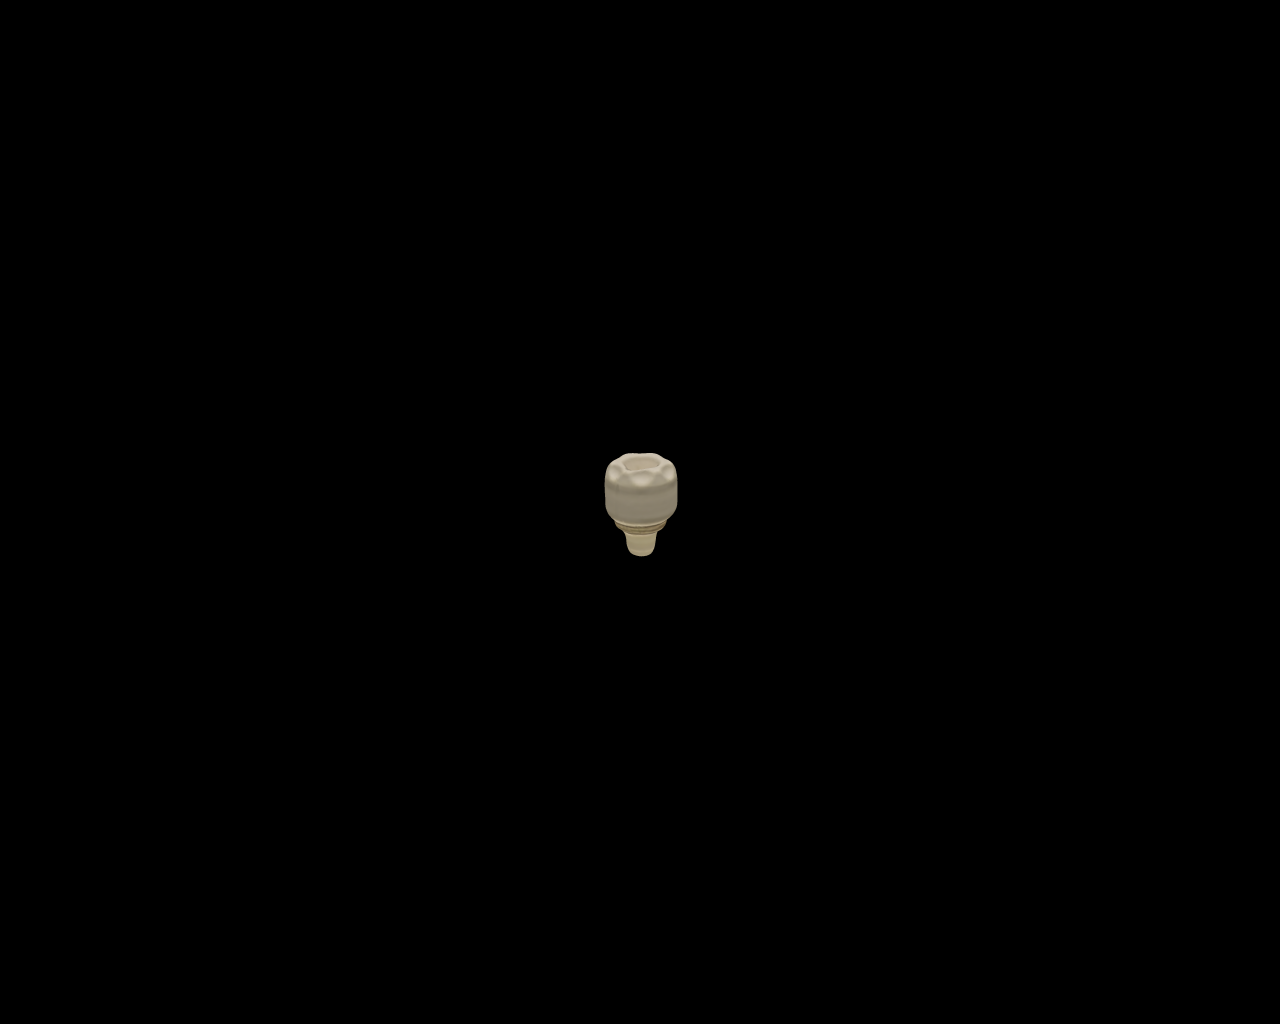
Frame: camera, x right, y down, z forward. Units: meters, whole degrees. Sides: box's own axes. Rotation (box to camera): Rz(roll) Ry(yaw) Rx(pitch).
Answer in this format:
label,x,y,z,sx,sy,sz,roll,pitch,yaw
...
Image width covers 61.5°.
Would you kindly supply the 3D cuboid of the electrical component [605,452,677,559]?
label,x,y,z,sx,sy,sz,roll,pitch,yaw
electrical component,0.001,-0.003,0.650,0.043,0.062,0.043,0,23,0
